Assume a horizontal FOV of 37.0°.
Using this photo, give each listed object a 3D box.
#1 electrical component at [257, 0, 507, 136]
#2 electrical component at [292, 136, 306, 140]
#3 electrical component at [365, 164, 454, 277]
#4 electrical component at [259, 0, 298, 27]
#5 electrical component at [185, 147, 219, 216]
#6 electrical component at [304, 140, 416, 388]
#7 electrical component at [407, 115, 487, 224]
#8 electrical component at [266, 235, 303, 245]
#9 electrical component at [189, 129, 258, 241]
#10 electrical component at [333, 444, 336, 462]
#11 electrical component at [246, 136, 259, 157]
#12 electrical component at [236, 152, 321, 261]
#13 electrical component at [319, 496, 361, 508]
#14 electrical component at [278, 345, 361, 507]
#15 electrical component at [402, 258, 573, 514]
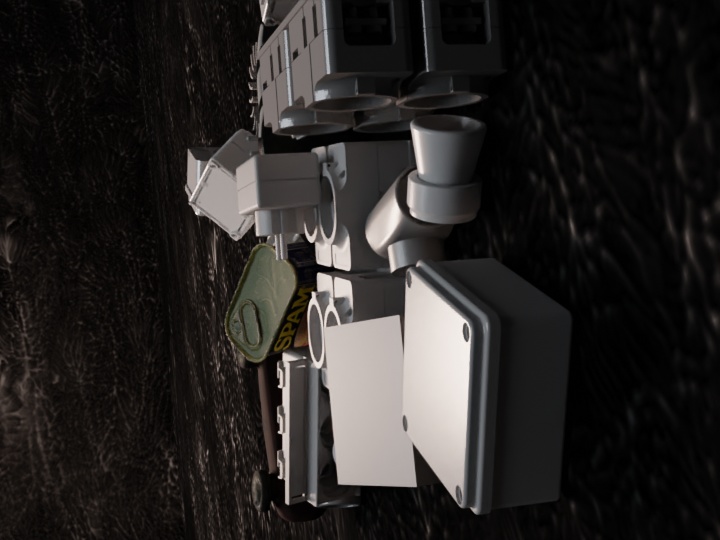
[{"bbox_3d":[0.006,-0.125,0.664,0.186,0.105,0.060,175,91,-75],"label":"electrical component"},{"bbox_3d":[-0.023,-0.134,0.825,0.081,0.064,0.042,-17,96,54],"label":"electrical component"},{"bbox_3d":[0.036,-0.019,0.701,0.077,0.043,0.079,132,132,-69],"label":"electrical component"},{"bbox_3d":[-0.042,-0.230,0.828,0.061,0.096,0.061,119,144,-62],"label":"electrical component"},{"bbox_3d":[-0.121,-0.092,1.120,0.078,0.113,0.057,-133,44,-66],"label":"electrical component"},{"bbox_3d":[0.000,0.000,0.803,0.105,0.060,0.186,-168,74,-74],"label":"electrical component"},{"bbox_3d":[0.051,-0.060,0.635,0.045,0.045,0.055,-127,35,-63],"label":"electrical component"},{"bbox_3d":[-0.065,-0.014,1.006,0.073,0.052,0.138,130,149,-68],"label":"electrical component"},{"bbox_3d":[-0.115,-0.080,1.025,0.061,0.062,0.096,-53,2,-36],"label":"electrical component"},{"bbox_3d":[0.008,0.133,0.847,0.065,0.044,0.044,120,144,-55],"label":"electrical component"},{"bbox_3d":[-0.065,-0.114,0.978,0.047,0.076,0.083,107,154,-52],"label":"electrical component"},{"bbox_3d":[-0.061,-0.045,0.802,0.083,0.047,0.075,176,90,-74],"label":"electrical component"},{"bbox_3d":[-0.020,0.188,0.962,0.040,0.040,0.046,129,141,-68],"label":"electrical component"},{"bbox_3d":[-0.034,0.127,0.905,0.063,0.079,0.121,18,110,54],"label":"electrical component"},{"bbox_3d":[0.066,0.058,0.586,0.108,0.056,0.108,-134,42,-67],"label":"electrical component"}]
